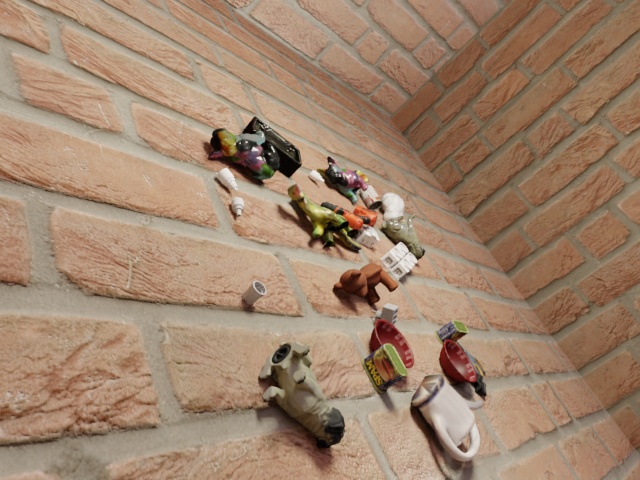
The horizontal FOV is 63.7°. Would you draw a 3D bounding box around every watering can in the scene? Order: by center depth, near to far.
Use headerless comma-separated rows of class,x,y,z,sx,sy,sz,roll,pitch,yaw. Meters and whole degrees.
watering can,0.372,0.475,1.460,0.225,0.102,0.350,50,24,8

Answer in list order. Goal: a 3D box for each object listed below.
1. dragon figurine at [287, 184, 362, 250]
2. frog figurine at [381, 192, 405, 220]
dragon figurine,0.005,-0.088,1.755,0.246,0.122,0.405,52,7,26
frog figurine,0.334,-0.142,2.355,0.135,0.122,0.162,60,6,-21
